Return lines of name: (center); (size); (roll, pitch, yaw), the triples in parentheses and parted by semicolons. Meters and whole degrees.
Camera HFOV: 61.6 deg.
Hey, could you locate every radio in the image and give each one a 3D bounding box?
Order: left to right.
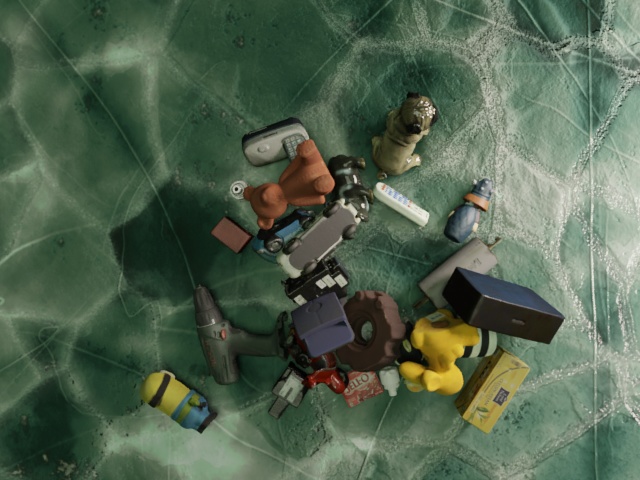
radio: (0.375, 0.134, 1.111); (0.229, 0.131, 0.073); (17, 109, -24)

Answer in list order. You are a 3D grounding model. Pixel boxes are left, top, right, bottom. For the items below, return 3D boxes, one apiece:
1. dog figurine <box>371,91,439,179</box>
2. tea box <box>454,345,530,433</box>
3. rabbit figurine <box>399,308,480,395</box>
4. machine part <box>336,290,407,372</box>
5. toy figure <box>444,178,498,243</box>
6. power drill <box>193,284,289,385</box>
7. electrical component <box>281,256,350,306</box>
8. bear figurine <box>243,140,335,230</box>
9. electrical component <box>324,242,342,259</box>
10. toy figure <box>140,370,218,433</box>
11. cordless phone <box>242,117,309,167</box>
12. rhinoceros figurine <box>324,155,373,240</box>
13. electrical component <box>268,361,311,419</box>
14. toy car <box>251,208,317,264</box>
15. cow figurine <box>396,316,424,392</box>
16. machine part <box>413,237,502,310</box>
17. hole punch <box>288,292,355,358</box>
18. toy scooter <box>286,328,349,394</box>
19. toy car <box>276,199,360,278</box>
dog figurine: (0.169, -0.210, 1.123); (0.121, 0.190, 0.172); (15, 94, 3)
tea box: (0.372, 0.320, 1.173); (0.068, 0.098, 0.169); (31, 95, 3)
rabbit figurine: (0.251, 0.250, 1.107); (0.162, 0.122, 0.173); (-26, 114, -32)
machine part: (0.099, 0.197, 1.160); (0.179, 0.056, 0.179); (-11, 74, 40)
toy figure: (0.331, -0.067, 1.184); (0.064, 0.058, 0.154); (34, 89, -4)
power drill: (-0.176, 0.207, 1.211); (0.207, 0.086, 0.231); (-7, 93, 2)
electrical component: (-0.002, 0.097, 1.181); (0.134, 0.114, 0.058); (-33, 45, 4)
bear figurine: (-0.072, -0.110, 1.137); (0.196, 0.132, 0.120); (-24, 82, 3)
electrical component: (0.010, 0.026, 1.202); (0.094, 0.063, 0.021); (-38, 81, 3)
toy figure: (-0.324, 0.367, 1.222); (0.180, 0.089, 0.082); (38, 86, 4)
cordless phone: (-0.081, -0.170, 1.203); (0.147, 0.089, 0.184); (-19, 109, 4)
rhinoceros figurine: (0.062, -0.096, 1.191); (0.112, 0.073, 0.190); (-7, 91, 2)
electrical component: (-0.071, 0.347, 1.225); (0.075, 0.048, 0.119); (30, 94, 3)
toy car: (-0.066, 0.005, 1.197); (0.162, 0.109, 0.102); (-30, 113, -8)
cow figurine: (0.200, 0.259, 1.181); (0.068, 0.098, 0.167); (-20, 89, 0)
machine part: (0.301, 0.074, 1.179); (0.243, 0.079, 0.079); (-39, 89, 5)
hole punch: (0.000, 0.166, 1.118); (0.142, 0.092, 0.116); (-27, 49, 0)
toy scooter: (-0.018, 0.262, 1.162); (0.075, 0.135, 0.184); (-45, 74, 20)
toy car: (-0.002, -0.003, 1.128); (0.202, 0.056, 0.073); (-42, 102, -9)
